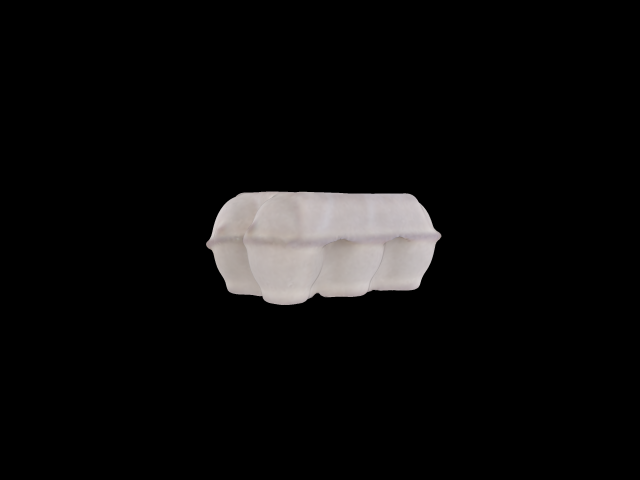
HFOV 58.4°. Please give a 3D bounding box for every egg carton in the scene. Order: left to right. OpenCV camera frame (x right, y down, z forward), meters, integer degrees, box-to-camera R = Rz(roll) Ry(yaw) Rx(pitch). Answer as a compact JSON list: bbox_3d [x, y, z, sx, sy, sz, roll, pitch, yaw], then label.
[{"bbox_3d":[0.004,0.001,0.400,0.151,0.069,0.107,-3,5,-37],"label":"egg carton"}]
